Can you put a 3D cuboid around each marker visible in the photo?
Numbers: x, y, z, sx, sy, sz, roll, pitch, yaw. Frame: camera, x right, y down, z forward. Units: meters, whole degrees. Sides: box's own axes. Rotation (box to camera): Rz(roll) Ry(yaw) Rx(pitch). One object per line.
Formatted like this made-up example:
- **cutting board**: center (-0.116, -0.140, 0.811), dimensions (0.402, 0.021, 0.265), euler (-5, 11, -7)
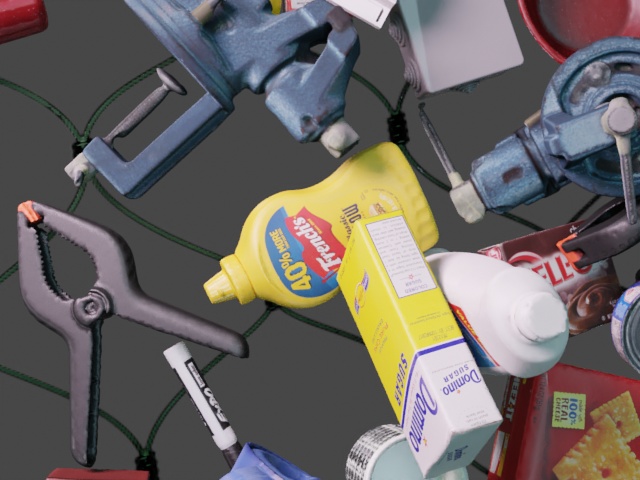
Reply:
- **marker**: center (-0.090, 0.139, 0.867), dimensions (0.020, 0.020, 0.121), euler (-29, 90, -9)

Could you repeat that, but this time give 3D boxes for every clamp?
- **clamp**: center (0.266, -0.030, 0.832), dimensions (0.171, 0.120, 0.039), euler (-38, 90, 11)
- **clamp**: center (-0.181, 0.064, 0.847), dimensions (0.164, 0.036, 0.210), euler (-42, 86, 1)

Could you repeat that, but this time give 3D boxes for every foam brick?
- **foam brick**: center (-0.173, 0.209, 0.834), dimensions (0.078, 0.051, 0.053), euler (4, 86, -8)

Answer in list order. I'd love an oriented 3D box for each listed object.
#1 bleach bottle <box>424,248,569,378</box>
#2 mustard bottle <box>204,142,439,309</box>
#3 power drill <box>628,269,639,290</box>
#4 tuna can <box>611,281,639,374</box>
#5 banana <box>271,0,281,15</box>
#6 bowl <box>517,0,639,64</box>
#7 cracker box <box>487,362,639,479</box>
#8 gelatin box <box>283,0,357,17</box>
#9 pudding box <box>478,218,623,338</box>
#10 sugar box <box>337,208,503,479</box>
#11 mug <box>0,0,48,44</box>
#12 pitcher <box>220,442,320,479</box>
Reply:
- **bleach bottle**: center (0.118, 0.050, 0.785), dimensions (0.068, 0.251, 0.102), euler (-29, 90, -10)
- **mustard bottle**: center (-0.006, 0.001, 0.869), dimensions (0.191, 0.058, 0.096), euler (-27, 100, -9)
- **power drill**: center (0.342, -0.021, 0.920), dimensions (0.184, 0.057, 0.187), euler (-10, 87, -8)
- **tuna can**: center (0.283, 0.072, 0.871), dimensions (0.086, 0.034, 0.086), euler (0, 98, -3)
- **banana**: center (-0.111, -0.227, 0.882), dimensions (0.197, 0.037, 0.069), euler (22, 82, -6)
- **bowl**: center (0.238, -0.212, 0.921), dimensions (0.162, 0.055, 0.162), euler (1, 86, -8)
- **cracker box**: center (0.252, 0.197, 0.885), dimensions (0.213, 0.072, 0.164), euler (14, 84, -8)
- **gelatin box**: center (0.003, -0.232, 0.903), dimensions (0.073, 0.030, 0.089), euler (-5, 87, -10)
- **pudding box**: center (0.195, 0.036, 0.890), dimensions (0.113, 0.039, 0.090), euler (-15, 88, -30)
- **sugar box**: center (0.067, 0.076, 0.781), dimensions (0.048, 0.093, 0.176), euler (-13, 61, -16)
- **mug**: center (-0.268, -0.201, 0.840), dimensions (0.081, 0.093, 0.117), euler (-19, 52, -14)
- **pitcher**: center (-0.071, 0.282, 0.800), dimensions (0.149, 0.145, 0.243), euler (35, 85, -7)
